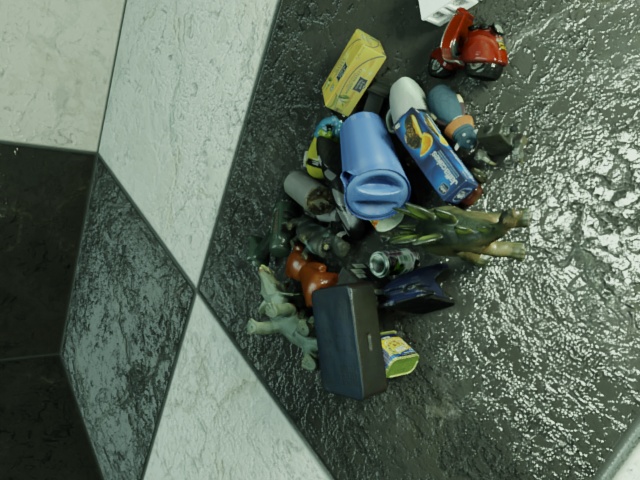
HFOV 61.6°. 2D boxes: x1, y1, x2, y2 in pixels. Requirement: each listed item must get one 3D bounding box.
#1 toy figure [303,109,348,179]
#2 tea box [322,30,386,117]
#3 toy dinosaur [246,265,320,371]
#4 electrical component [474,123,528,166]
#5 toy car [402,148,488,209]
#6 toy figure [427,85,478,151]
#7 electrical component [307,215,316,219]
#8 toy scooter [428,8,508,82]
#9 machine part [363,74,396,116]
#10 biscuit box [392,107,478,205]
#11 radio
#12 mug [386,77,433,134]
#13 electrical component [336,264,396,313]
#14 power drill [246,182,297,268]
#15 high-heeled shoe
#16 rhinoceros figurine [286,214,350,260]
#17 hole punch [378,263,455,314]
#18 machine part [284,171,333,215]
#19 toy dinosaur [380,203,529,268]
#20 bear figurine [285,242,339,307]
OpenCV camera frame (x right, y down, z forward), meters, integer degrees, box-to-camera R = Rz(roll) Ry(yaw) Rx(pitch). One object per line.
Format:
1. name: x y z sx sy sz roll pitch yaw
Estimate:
1. toy figure: 0.019 -0.236 1.336 0.089 0.082 0.180 52 123 37
2. tea box: 0.076 -0.390 1.260 0.169 0.068 0.098 -54 27 32
3. toy dinosaur: -0.034 0.222 1.340 0.405 0.192 0.131 34 110 27
4. electrical component: 0.326 -0.172 0.975 0.102 0.078 0.045 3 66 45
5. toy car: 0.247 -0.141 1.077 0.202 0.053 0.089 50 119 34
6. toy figure: 0.266 -0.237 1.056 0.064 0.058 0.154 -49 58 45
7. electrical component: -0.037 -0.019 1.440 0.063 0.021 0.094 25 108 47
8. toy scooter: 0.286 -0.376 1.025 0.184 0.075 0.135 27 108 52
9. machine part: 0.129 -0.306 1.239 0.084 0.039 0.138 38 116 39
10. biscuit box: 0.219 -0.161 1.031 0.063 0.059 0.203 -44 59 28
11. radio: 0.057 0.204 1.113 0.131 0.073 0.229 -10 86 50
12. mug: 0.183 -0.284 1.148 0.109 0.081 0.107 -42 47 49
13. electrical component: 0.103 0.106 1.193 0.134 0.115 0.058 45 119 41
14. power drill: -0.127 -0.030 1.497 0.207 0.086 0.232 -40 39 40
15. high-heeled shoe: 0.049 -0.121 1.282 0.249 0.086 0.145 61 156 24
16. rhinoceros figurine: -0.003 -0.004 1.313 0.191 0.112 0.073 32 138 50
17. hole punch: 0.196 0.095 1.089 0.142 0.115 0.092 -21 65 48
18. machine part: -0.030 -0.122 1.363 0.243 0.079 0.079 -137 58 -61
19. toy dinosaur: 0.228 -0.016 0.985 0.471 0.199 0.105 138 142 -80
20. bear figurine: -0.009 0.093 1.353 0.196 0.132 0.120 -128 52 -60
